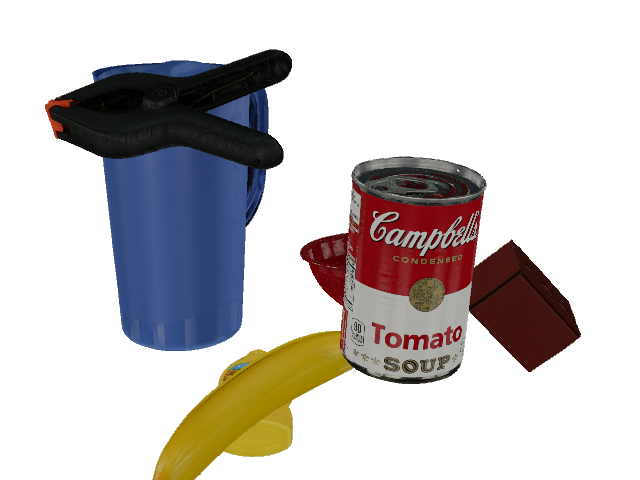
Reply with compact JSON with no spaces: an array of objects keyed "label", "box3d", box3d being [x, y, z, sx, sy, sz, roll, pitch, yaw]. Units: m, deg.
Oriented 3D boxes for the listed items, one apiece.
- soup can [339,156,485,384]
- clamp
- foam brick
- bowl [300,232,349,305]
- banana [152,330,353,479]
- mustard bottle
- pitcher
[{"label":"soup can","box3d":[0.046,0.015,0.556,0.068,0.102,0.068,3,21,-1]},{"label":"clamp","box3d":[-0.098,-0.094,0.734,0.171,0.039,0.120,5,37,10]},{"label":"foam brick","box3d":[0.154,0.051,0.821,0.051,0.078,0.053,-39,21,18]},{"label":"bowl","box3d":[0.061,0.033,1.092,0.162,0.055,0.162,-3,13,0]},{"label":"banana","box3d":[-0.042,0.115,0.746,0.198,0.069,0.037,-31,41,-2]},{"label":"mustard bottle","box3d":[-0.082,0.193,1.343,0.096,0.058,0.191,-2,26,1]},{"label":"pitcher","box3d":[-0.117,-0.035,0.936,0.149,0.243,0.145,-1,16,-5]}]
